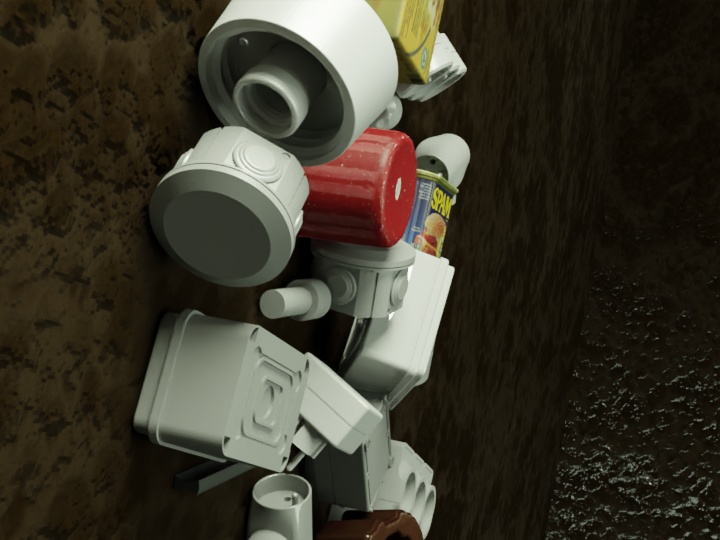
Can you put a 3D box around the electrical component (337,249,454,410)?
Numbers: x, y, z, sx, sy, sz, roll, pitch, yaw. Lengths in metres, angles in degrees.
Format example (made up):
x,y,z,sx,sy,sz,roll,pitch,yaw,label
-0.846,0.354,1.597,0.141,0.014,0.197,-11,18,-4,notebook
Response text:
x,y,z,sx,sy,sz,roll,pitch,yaw,label
0.026,0.049,0.902,0.108,0.056,0.108,122,-12,-63,electrical component

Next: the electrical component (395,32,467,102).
x,y,z,sx,sy,sz,roll,pitch,yaw,label
0.044,-0.187,0.907,0.073,0.052,0.138,58,14,1,electrical component

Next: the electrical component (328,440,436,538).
x,y,z,sx,sy,sz,roll,pitch,yaw,label
0.027,0.220,1.037,0.150,0.062,0.089,56,46,-65,electrical component

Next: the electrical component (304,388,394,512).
x,y,z,sx,sy,sz,roll,pitch,yaw,label
-0.011,0.150,0.887,0.061,0.061,0.096,-60,153,-48,electrical component

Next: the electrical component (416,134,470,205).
x,y,z,sx,sy,sz,roll,pitch,yaw,label
0.078,-0.088,1.073,0.077,0.043,0.079,-47,142,-60,electrical component

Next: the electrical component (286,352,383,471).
x,y,z,sx,sy,sz,roll,pitch,yaw,label
-0.035,0.114,0.802,0.076,0.066,0.047,-49,158,-3,electrical component

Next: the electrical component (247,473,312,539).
x,y,z,sx,sy,sz,roll,pitch,yaw,label
-0.063,0.201,0.781,0.079,0.043,0.077,-49,144,-59,electrical component

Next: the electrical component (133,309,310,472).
x,y,z,sx,sy,sz,roll,pitch,yaw,label
-0.080,0.074,0.644,0.113,0.057,0.078,47,55,-68,electrical component

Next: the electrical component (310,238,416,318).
x,y,z,sx,sy,sz,roll,pitch,yaw,label
0.000,0.000,0.819,0.080,0.080,0.051,-35,137,-66,electrical component

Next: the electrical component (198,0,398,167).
x,y,z,sx,sy,sz,roll,pitch,yaw,label
-0.040,-0.108,0.606,0.108,0.108,0.060,81,31,-44,electrical component

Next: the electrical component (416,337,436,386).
x,y,z,sx,sy,sz,roll,pitch,yaw,label
0.043,0.080,1.032,0.055,0.055,0.047,-50,148,-58,electrical component

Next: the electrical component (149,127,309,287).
x,y,z,sx,sy,sz,roll,pitch,yaw,label
-0.070,-0.034,0.589,0.051,0.080,0.080,-69,159,-46,electrical component

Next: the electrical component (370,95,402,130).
x,y,z,sx,sy,sz,roll,pitch,yaw,label
0.018,-0.131,0.883,0.061,0.035,0.035,-14,112,-74,electrical component
